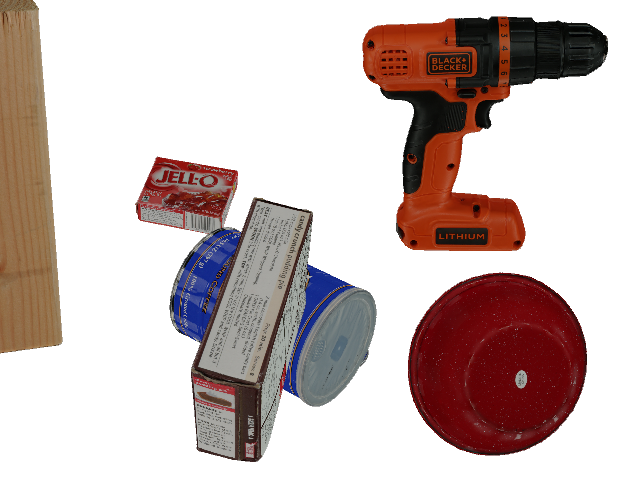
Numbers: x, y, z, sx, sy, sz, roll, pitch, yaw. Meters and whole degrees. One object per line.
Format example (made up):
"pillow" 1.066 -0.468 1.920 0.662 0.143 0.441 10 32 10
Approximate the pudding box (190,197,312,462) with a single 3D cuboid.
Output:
"pudding box" -0.035 0.048 0.568 0.039 0.113 0.090 11 -36 5

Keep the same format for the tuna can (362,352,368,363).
"tuna can" 0.008 0.106 1.135 0.086 0.034 0.086 -2 28 1

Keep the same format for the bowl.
"bowl" 0.158 0.110 0.898 0.162 0.162 0.055 0 6 -9

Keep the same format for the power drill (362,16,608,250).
"power drill" 0.128 -0.085 0.843 0.184 0.188 0.057 1 27 8

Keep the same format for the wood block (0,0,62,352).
"wood block" -0.212 -0.042 0.639 0.090 0.206 0.090 -6 24 -19

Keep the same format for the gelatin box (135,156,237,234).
"gelatin box" -0.136 -0.047 1.091 0.089 0.030 0.073 11 46 4

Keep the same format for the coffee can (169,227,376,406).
"coffee can" -0.039 0.061 0.887 0.140 0.103 0.102 25 12 28
